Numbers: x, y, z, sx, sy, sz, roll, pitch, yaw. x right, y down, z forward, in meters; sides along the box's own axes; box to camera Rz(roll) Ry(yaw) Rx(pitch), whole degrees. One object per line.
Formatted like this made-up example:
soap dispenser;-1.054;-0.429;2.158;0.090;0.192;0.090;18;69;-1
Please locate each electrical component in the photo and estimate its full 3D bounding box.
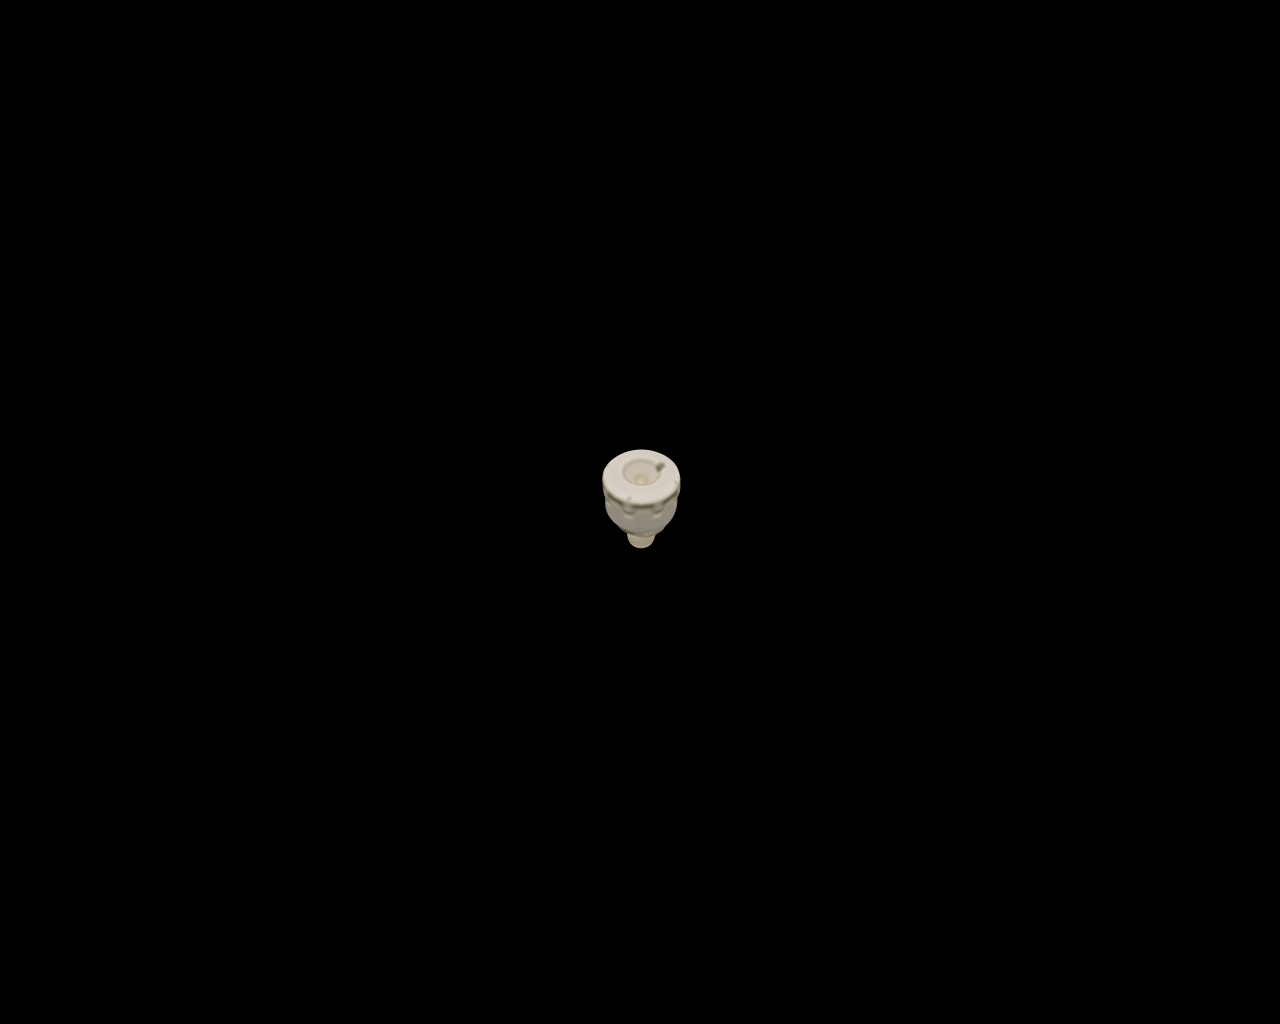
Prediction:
electrical component;0.001;-0.003;0.650;0.048;0.048;0.062;0;-45;0
